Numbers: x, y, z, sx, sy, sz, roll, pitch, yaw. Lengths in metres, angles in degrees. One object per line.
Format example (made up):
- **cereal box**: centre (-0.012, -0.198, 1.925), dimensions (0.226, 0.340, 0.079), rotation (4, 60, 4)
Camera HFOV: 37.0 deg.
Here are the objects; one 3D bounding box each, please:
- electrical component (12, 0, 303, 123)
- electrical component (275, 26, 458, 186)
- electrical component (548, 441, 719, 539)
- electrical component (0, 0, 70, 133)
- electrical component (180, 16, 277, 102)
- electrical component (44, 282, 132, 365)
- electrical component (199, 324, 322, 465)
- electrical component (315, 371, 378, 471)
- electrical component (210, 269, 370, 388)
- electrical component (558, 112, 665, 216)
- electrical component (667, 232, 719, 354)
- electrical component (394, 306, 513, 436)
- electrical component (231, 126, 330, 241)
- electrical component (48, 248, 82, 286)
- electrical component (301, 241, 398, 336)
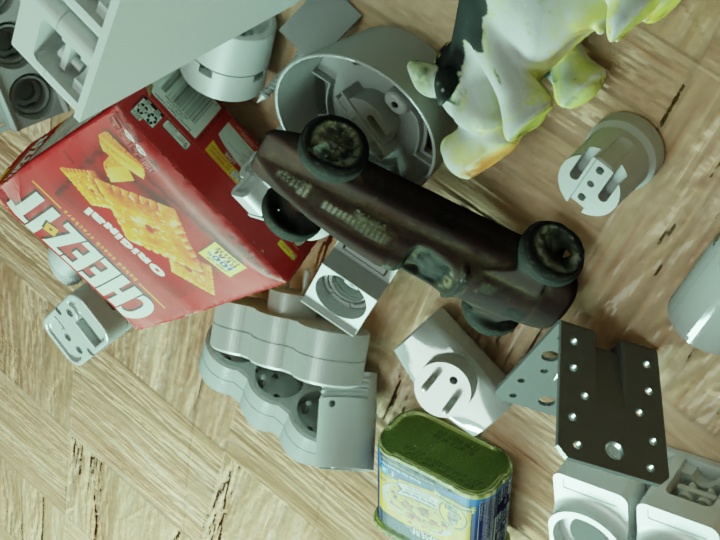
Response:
- **electrical component**: centre (-0.081, -0.165, 0.545), dimensions (0.060, 0.186, 0.105), rotation (46, 141, 5)
- **electrical component**: centre (0.008, -0.089, 0.619), dimensions (0.099, 0.064, 0.099), rotation (25, 135, 27)
- **electrical component**: centre (0.185, 0.200, 0.686), dimensions (0.105, 0.060, 0.186), rotation (15, 130, 36)
- **electrical component**: centre (-0.271, -0.174, 0.817), dimensions (0.063, 0.079, 0.121), rotation (32, 143, 55)
- **electrical component**: centre (-0.081, -0.141, 0.672), dimensions (0.055, 0.055, 0.047), rotation (38, 136, 14)
- **electrical component**: centre (-0.232, 0.039, 0.956), dimensions (0.053, 0.059, 0.095), rotation (53, 141, -4)
- **electrical component**: centre (-0.072, 0.104, 0.861), dimensions (0.138, 0.052, 0.073), rotation (39, 140, 13)
- **electrical component**: centre (-0.009, 0.106, 0.795), dimensions (0.043, 0.043, 0.081), rotation (-12, 70, 48)
- **electrical component**: centre (-0.051, 0.033, 0.785), dimensions (0.138, 0.052, 0.073), rotation (14, 98, 40)
- **electrical component**: centre (0.127, -0.053, 0.548), dimensions (0.040, 0.046, 0.040), rotation (25, 135, 28)
- **electrical component**: centre (0.191, 0.001, 0.533), dimensions (0.043, 0.043, 0.081), rotation (38, 139, 15)
- **electrical component**: centre (0.058, 0.070, 0.691), dimensions (0.077, 0.079, 0.043), rotation (47, 113, 3)
- **electrical component**: centre (-0.035, -0.056, 0.685), dimensions (0.057, 0.078, 0.058), rotation (47, 165, -29)
- **electrical component**: centre (-0.249, -0.016, 0.940), dimensions (0.043, 0.043, 0.081), rotation (53, 141, -4)
- **electrical component**: centre (0.000, 0.000, 0.698), dimensions (0.042, 0.063, 0.081), rotation (34, 140, 1)
